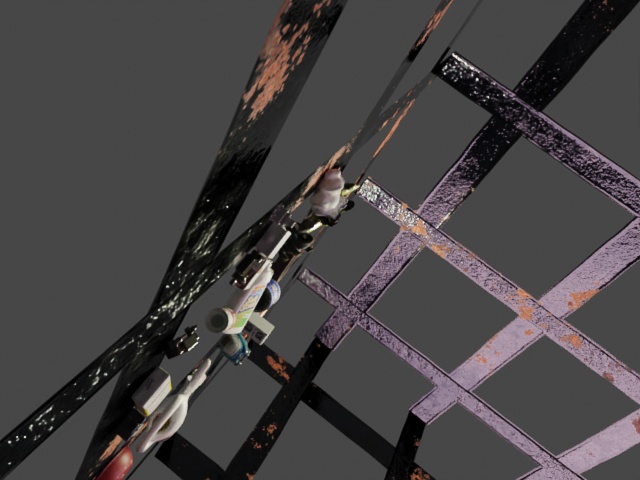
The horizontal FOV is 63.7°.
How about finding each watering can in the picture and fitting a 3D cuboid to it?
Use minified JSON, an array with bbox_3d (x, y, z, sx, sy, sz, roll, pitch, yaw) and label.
[{"bbox_3d":[-0.488,0.564,1.747,0.353,0.104,0.220,-51,177,-27],"label":"watering can"}]

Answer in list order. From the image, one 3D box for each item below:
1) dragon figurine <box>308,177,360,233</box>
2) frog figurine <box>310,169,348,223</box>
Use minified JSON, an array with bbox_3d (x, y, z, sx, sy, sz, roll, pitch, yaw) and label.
[{"bbox_3d":[0.006,-0.096,1.901,0.415,0.122,0.240,-42,-179,-19],"label":"dragon figurine"},{"bbox_3d":[0.022,-0.154,1.651,0.139,0.124,0.156,-42,135,-24],"label":"frog figurine"}]
